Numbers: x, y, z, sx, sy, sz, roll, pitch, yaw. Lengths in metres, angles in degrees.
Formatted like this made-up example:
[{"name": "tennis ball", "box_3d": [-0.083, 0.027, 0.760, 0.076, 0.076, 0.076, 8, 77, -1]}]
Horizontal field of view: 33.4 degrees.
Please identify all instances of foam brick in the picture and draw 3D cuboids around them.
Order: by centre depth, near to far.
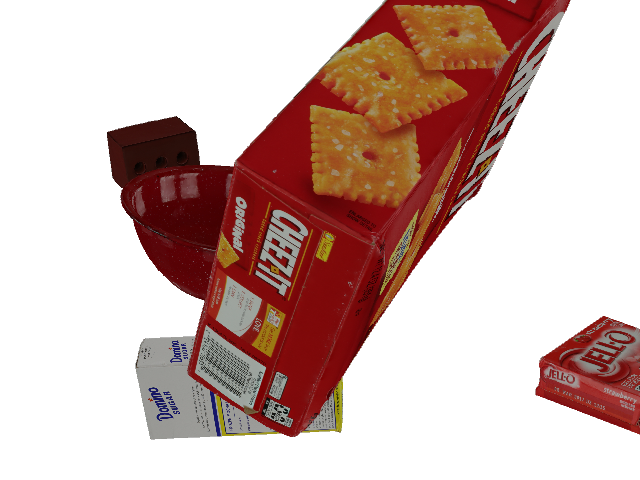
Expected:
[{"name": "foam brick", "box_3d": [-0.166, -0.085, 1.061, 0.078, 0.053, 0.051, -17, 31, -22]}]

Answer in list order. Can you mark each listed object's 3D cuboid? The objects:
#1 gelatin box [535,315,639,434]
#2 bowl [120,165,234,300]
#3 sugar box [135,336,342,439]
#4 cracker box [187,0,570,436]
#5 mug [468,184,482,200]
[{"name": "gelatin box", "box_3d": [0.192, 0.084, 0.682, 0.073, 0.030, 0.089, 20, 27, 37]}, {"name": "bowl", "box_3d": [-0.057, 0.001, 0.725, 0.162, 0.055, 0.162, 9, 21, -4]}, {"name": "sugar box", "box_3d": [-0.069, 0.128, 0.945, 0.176, 0.093, 0.048, -1, 36, 3]}, {"name": "cracker box", "box_3d": [0.031, -0.030, 0.510, 0.072, 0.213, 0.164, 32, -38, 10]}, {"name": "mug", "box_3d": [0.094, -0.065, 0.987, 0.117, 0.081, 0.093, 7, 12, 19]}]
